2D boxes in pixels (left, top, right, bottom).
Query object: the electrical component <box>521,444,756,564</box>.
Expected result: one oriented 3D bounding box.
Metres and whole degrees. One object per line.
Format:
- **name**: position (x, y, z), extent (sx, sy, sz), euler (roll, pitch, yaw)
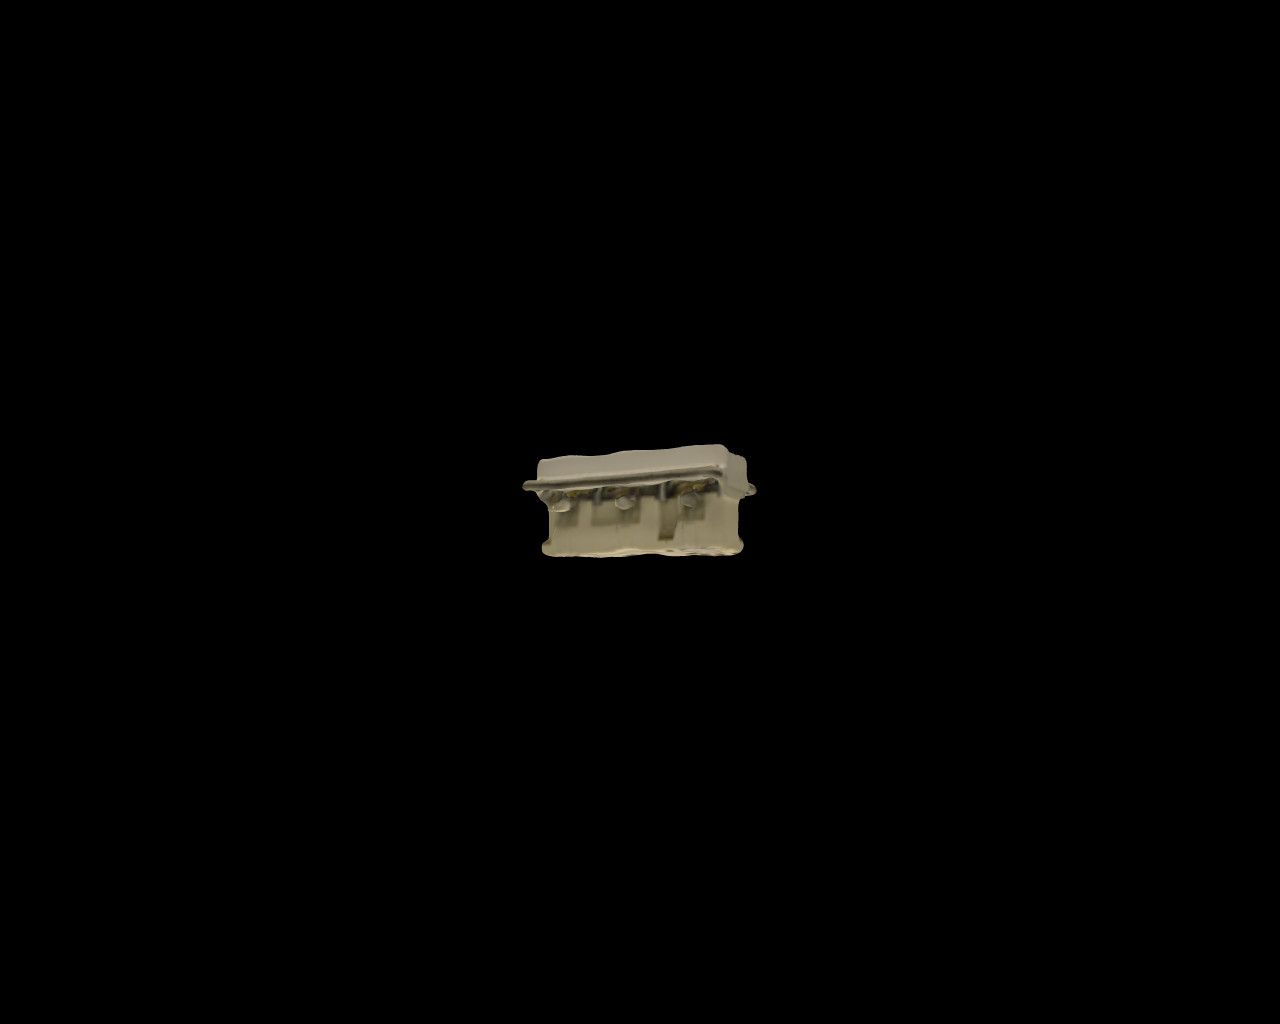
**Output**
- **electrical component**: position (0.001, -0.003, 0.650), extent (0.121, 0.063, 0.079), euler (-3, -7, 22)
